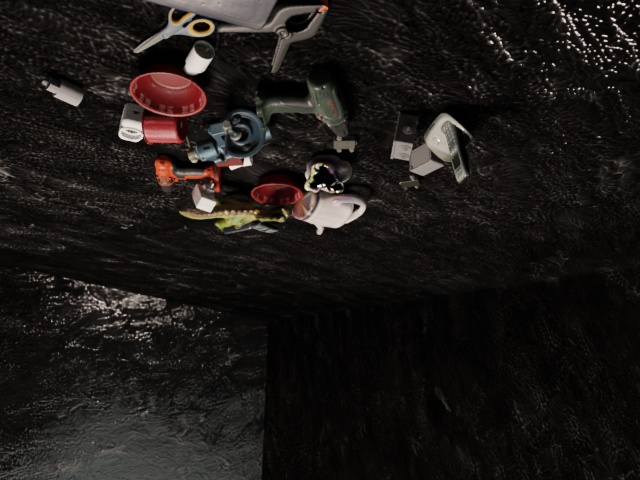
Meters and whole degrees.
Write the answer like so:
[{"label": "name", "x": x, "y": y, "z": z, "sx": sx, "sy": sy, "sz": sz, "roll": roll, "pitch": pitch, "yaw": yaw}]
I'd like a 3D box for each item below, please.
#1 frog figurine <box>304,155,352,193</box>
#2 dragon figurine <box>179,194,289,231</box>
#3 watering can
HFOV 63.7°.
[{"label": "frog figurine", "x": 0.028, "y": -0.194, "z": 1.493, "sx": 0.136, "sy": 0.122, "sz": 0.161, "roll": -17, "pitch": -169, "yaw": 19}, {"label": "dragon figurine", "x": -0.225, "y": -0.086, "z": 1.613, "sx": 0.242, "sy": 0.122, "sz": 0.412, "roll": 1, "pitch": -174, "yaw": 22}, {"label": "watering can", "x": 0.005, "y": -0.087, "z": 1.738, "sx": 0.223, "sy": 0.106, "sz": 0.343, "roll": 13, "pitch": 157, "yaw": -28}]
